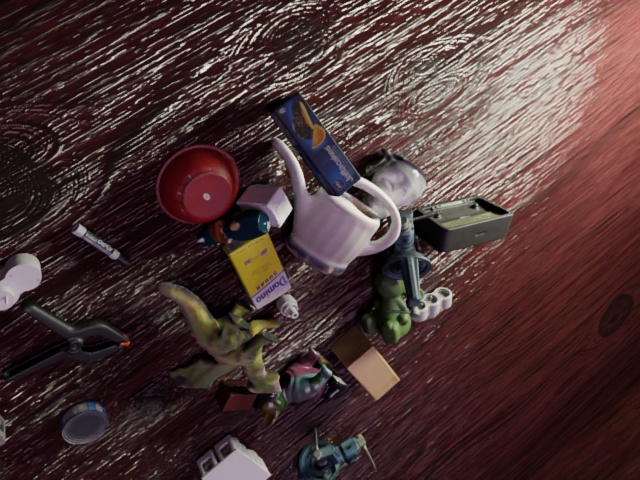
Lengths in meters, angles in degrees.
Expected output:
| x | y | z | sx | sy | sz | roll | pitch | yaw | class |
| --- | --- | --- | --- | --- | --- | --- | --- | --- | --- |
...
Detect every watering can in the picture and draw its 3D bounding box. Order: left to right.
| x | y | z | sx | sy | sz | roll | pitch | yaw | class |
| --- | --- | --- | --- | --- | --- | --- | --- | --- | --- |
| 0.003 | -0.054 | 1.076 | 0.345 | 0.106 | 0.221 | 29 | 110 | -20 | watering can |

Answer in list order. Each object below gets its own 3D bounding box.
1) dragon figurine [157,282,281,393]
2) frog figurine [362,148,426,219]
| x | y | z | sx | sy | sz | roll | pitch | yaw | class |
| --- | --- | --- | --- | --- | --- | --- | --- | --- | --- |
| -0.227 | 0.241 | 1.109 | 0.406 | 0.124 | 0.241 | 32 | 105 | -32 | dragon figurine |
| 0.156 | -0.102 | 1.141 | 0.160 | 0.124 | 0.136 | -63 | 151 | -1 | frog figurine |
